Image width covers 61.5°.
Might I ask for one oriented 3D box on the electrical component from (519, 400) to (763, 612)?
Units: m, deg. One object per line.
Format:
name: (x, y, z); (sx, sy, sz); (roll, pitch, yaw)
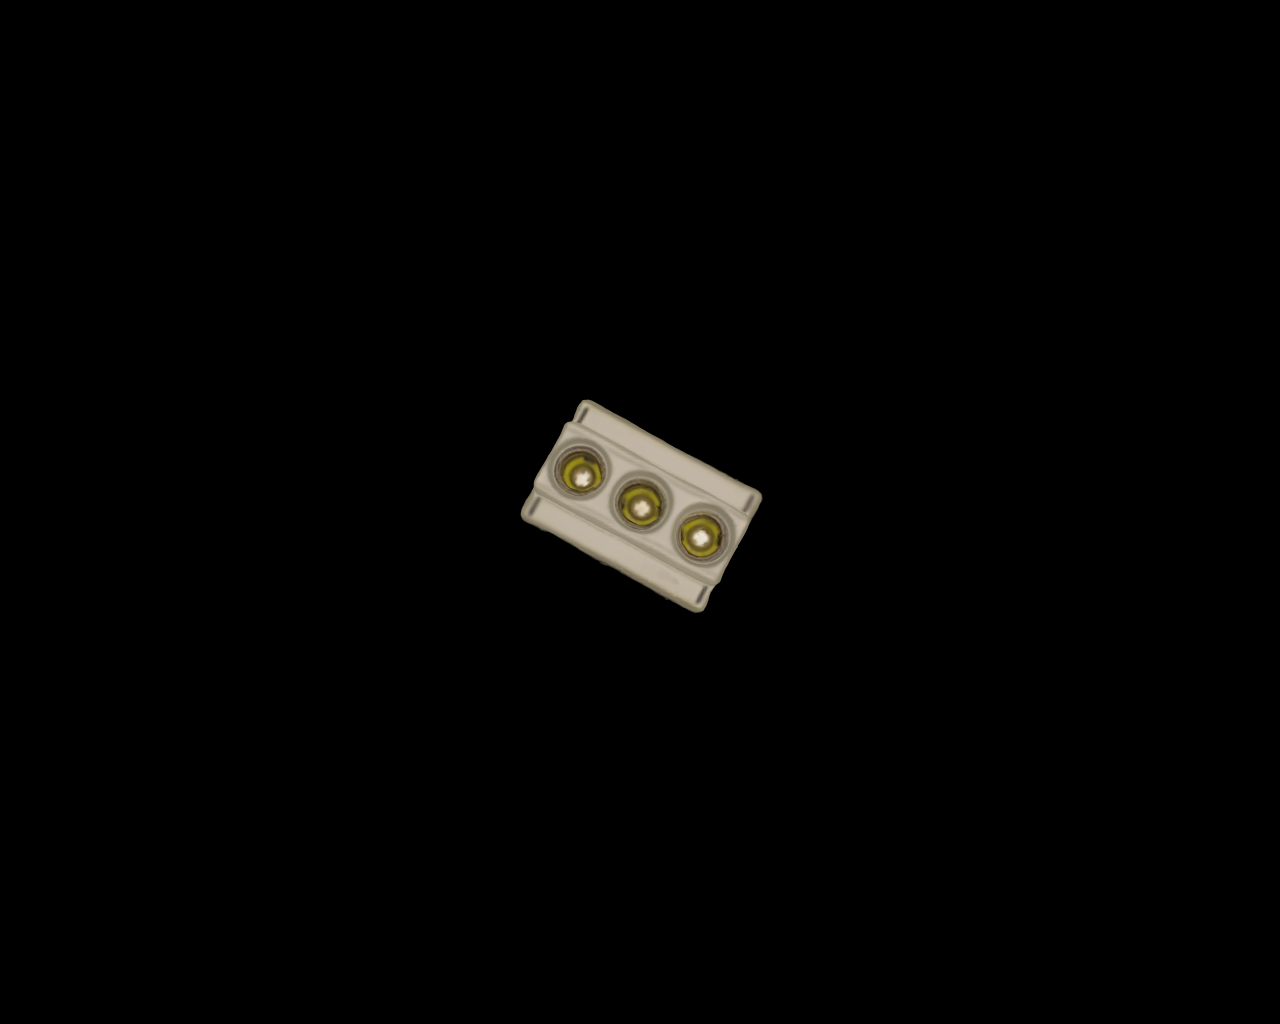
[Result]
electrical component: (0.001, -0.003, 0.650); (0.121, 0.079, 0.063); (28, -7, 4)
